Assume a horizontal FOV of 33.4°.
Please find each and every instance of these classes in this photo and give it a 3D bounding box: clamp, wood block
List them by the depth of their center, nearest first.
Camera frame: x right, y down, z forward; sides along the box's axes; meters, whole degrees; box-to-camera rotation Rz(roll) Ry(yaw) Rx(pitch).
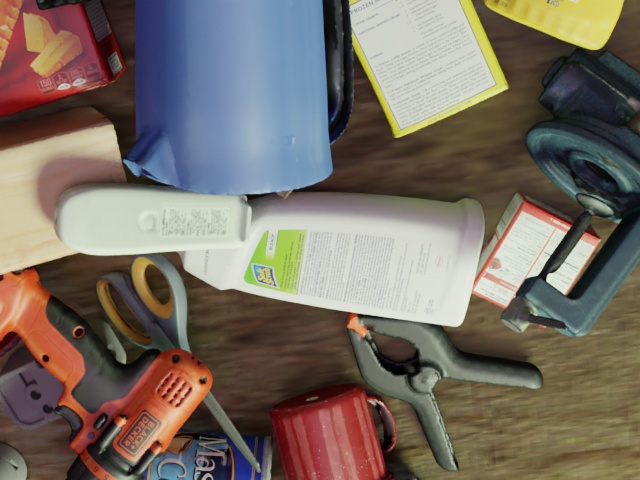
[{"bbox_3d":[-0.248,-0.026,0.772,0.205,0.091,0.090,-17,110,-17],"label":"wood block"},{"bbox_3d":[0.086,0.119,0.891,0.171,0.039,0.120,29,102,-6],"label":"clamp"}]

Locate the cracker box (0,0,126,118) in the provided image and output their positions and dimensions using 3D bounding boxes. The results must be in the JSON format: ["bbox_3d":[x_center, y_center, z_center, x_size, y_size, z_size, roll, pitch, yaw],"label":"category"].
[{"bbox_3d":[-0.254,-0.192,0.757,0.164,0.072,0.213,-16,109,5],"label":"cracker box"}]

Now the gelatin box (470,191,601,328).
[{"bbox_3d":[0.169,0.016,0.857,0.073,0.030,0.089,25,108,-11],"label":"gelatin box"}]

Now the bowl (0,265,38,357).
[{"bbox_3d":[-0.311,0.043,0.854,0.162,0.055,0.162,0,111,-1],"label":"bowl"}]

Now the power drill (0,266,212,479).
[{"bbox_3d":[-0.203,0.120,0.808,0.187,0.057,0.184,39,90,-6],"label":"power drill"}]

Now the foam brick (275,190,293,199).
[{"bbox_3d":[-0.040,-0.080,0.809,0.078,0.051,0.053,39,105,-13],"label":"foam brick"}]

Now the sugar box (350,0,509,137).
[{"bbox_3d":[0.059,-0.173,0.779,0.093,0.048,0.176,-24,105,8],"label":"sugar box"}]

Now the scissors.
[{"bbox_3d":[-0.100,0.088,0.841,0.202,0.016,0.096,42,127,12],"label":"scissors"}]

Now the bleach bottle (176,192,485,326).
[{"bbox_3d":[-0.005,0.001,0.834,0.251,0.068,0.103,9,113,-1],"label":"bleach bottle"}]

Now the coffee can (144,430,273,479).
[{"bbox_3d":[-0.113,0.210,0.890,0.140,0.103,0.103,5,110,-2],"label":"coffee can"}]

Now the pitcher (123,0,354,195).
[{"bbox_3d":[-0.050,-0.158,0.689,0.145,0.149,0.243,1,106,2],"label":"pitcher"}]

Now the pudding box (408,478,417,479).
[{"bbox_3d":[0.036,0.233,0.905,0.113,0.090,0.039,-17,71,5],"label":"pudding box"}]

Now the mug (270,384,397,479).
[{"bbox_3d":[0.016,0.165,0.882,0.117,0.093,0.081,-15,90,-34],"label":"mug"}]

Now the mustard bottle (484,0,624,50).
[{"bbox_3d":[0.193,-0.238,0.746,0.096,0.058,0.192,24,109,6],"label":"mustard bottle"}]
